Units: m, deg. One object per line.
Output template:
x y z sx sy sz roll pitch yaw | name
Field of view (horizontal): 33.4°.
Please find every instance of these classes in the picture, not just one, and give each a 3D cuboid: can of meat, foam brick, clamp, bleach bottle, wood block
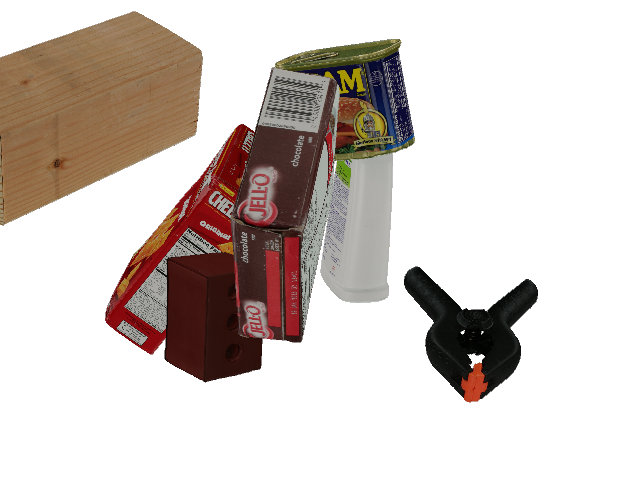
0.021 -0.112 0.863 0.102 0.084 0.057 -1 21 32 | can of meat
-0.075 0.052 0.756 0.052 0.078 0.051 -8 17 -40 | foam brick
0.140 0.075 0.914 0.120 0.039 0.171 -3 33 -1 | clamp
0.050 -0.061 1.233 0.068 0.251 0.103 -2 23 -20 | bleach bottle
-0.203 -0.107 0.880 0.090 0.091 0.205 33 44 26 | wood block

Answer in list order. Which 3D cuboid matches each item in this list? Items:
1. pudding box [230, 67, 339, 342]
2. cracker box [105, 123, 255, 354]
-0.017 -0.018 0.548 0.039 0.113 0.090 9 -41 5 | pudding box
-0.134 -0.005 1.141 0.072 0.214 0.164 36 23 -12 | cracker box
